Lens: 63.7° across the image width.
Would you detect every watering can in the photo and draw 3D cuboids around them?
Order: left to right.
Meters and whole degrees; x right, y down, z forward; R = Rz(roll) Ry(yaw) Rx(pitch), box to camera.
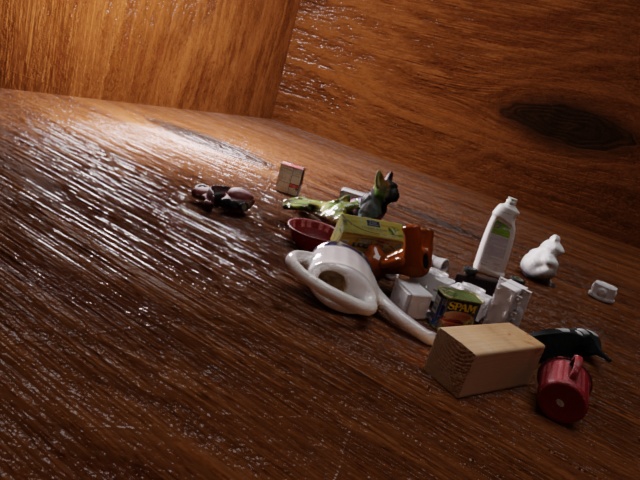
[{"bbox_3d":[0.085,0.106,1.100,0.347,0.103,0.227,28,16,-5],"label":"watering can"}]

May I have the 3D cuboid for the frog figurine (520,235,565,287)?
[{"bbox_3d":[0.746,0.057,1.714,0.123,0.157,0.139,15,16,0],"label":"frog figurine"}]

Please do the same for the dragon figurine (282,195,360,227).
[{"bbox_3d":[0.005,-0.078,1.558,0.243,0.121,0.413,6,9,-12],"label":"dragon figurine"}]
